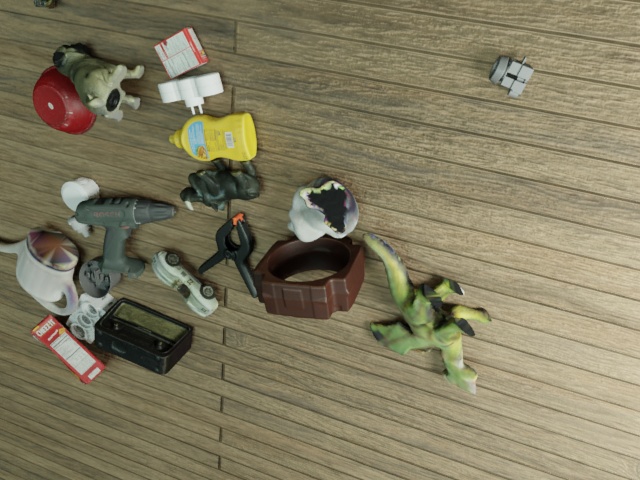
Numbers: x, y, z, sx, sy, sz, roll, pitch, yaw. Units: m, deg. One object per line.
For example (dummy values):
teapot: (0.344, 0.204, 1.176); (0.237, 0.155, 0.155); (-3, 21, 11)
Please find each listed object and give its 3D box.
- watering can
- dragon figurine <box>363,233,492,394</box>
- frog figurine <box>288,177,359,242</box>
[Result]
watering can: (-0.769, 0.052, 1.383); (0.349, 0.105, 0.220); (41, 121, 8)
dragon figurine: (0.194, 0.171, 1.087); (0.410, 0.124, 0.238); (41, 130, -1)
frog figurine: (0.003, -0.053, 1.062); (0.137, 0.125, 0.157); (29, 158, -5)
